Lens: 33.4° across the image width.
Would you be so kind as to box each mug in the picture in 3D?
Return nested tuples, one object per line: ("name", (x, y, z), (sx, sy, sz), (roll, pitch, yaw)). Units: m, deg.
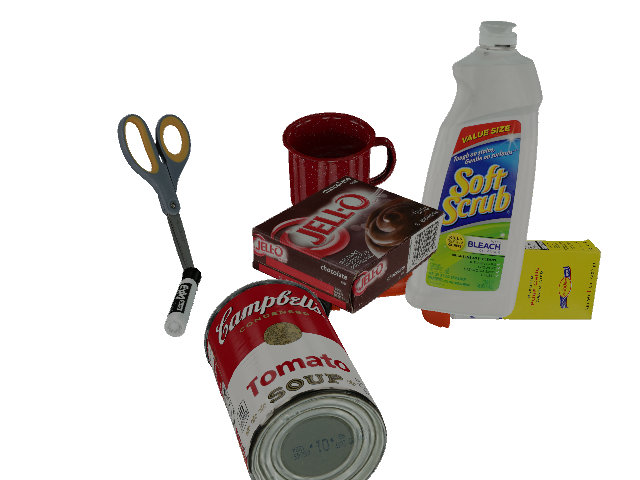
("mug", (0.021, -0.074, 1.087), (0.117, 0.081, 0.093), (-12, 38, -13))

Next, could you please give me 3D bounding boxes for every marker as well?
("marker", (-0.128, 0.055, 1.005), (0.020, 0.020, 0.121), (0, 22, 2))

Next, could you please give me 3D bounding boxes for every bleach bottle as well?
("bleach bottle", (0.133, -0.062, 0.919), (0.102, 0.251, 0.068), (7, 21, 11))

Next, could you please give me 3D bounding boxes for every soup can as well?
("soup can", (-0.015, 0.073, 0.527), (0.068, 0.068, 0.102), (0, 27, -18))

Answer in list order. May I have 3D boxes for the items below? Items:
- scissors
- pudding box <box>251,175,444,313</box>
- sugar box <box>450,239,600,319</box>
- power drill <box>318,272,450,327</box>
("scissors", (-0.155, -0.053, 1.175), (0.016, 0.202, 0.096), (-15, 17, 48))
("pudding box", (0.020, 0.000, 0.755), (0.090, 0.039, 0.113), (24, 34, 30))
("sugar box", (0.242, 0.047, 1.287), (0.176, 0.093, 0.048), (-1, 20, -8))
("power drill", (0.055, 0.064, 1.233), (0.188, 0.057, 0.184), (1, 28, 6))
